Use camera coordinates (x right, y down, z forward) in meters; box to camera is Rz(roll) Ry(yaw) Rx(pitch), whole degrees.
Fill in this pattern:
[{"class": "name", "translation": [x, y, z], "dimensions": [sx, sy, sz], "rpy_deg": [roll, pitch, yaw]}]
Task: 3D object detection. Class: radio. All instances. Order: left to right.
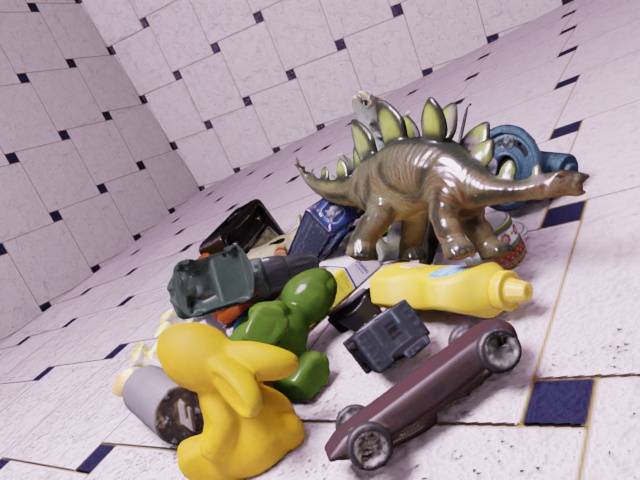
[{"class": "radio", "translation": [-0.167, 0.008, 1.200], "dimensions": [0.073, 0.131, 0.230], "rpy_deg": [-26, 16, 26]}]

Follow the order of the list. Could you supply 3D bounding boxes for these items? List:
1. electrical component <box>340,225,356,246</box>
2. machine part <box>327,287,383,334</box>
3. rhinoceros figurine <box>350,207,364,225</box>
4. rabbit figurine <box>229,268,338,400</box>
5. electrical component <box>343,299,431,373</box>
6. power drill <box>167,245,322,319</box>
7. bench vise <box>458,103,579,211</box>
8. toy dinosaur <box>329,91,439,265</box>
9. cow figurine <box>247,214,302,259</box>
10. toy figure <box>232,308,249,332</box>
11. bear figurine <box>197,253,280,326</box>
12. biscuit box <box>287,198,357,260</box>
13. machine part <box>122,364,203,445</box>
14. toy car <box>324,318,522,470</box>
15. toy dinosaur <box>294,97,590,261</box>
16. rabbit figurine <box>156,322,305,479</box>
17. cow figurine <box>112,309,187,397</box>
[{"class": "electrical component", "translation": [0.051, -0.001, 1.034], "dimensions": [0.063, 0.021, 0.094], "rpy_deg": [-34, 17, -8]}, {"class": "machine part", "translation": [0.055, 0.099, 0.698], "dimensions": [0.084, 0.039, 0.139], "rpy_deg": [-28, 14, -6]}, {"class": "rhinoceros figurine", "translation": [0.072, -0.070, 1.079], "dimensions": [0.112, 0.073, 0.190], "rpy_deg": [-1, 18, 40]}, {"class": "rabbit figurine", "translation": [-0.036, 0.114, 0.694], "dimensions": [0.170, 0.121, 0.159], "rpy_deg": [-52, 7, -37]}, {"class": "electrical component", "translation": [0.073, 0.103, 0.569], "dimensions": [0.075, 0.048, 0.119], "rpy_deg": [-36, -8, -11]}, {"class": "power drill", "translation": [-0.113, 0.054, 0.763], "dimensions": [0.232, 0.086, 0.207], "rpy_deg": [-16, -1, 1]}, {"class": "bench vise", "translation": [0.232, -0.111, 0.779], "dimensions": [0.240, 0.128, 0.224], "rpy_deg": [-8, 28, -32]}, {"class": "toy dinosaur", "translation": [0.138, -0.078, 0.875], "dimensions": [0.192, 0.131, 0.405], "rpy_deg": [-15, 51, -16]}, {"class": "cow figurine", "translation": [-0.068, 0.024, 1.072], "dimensions": [0.195, 0.085, 0.127], "rpy_deg": [-27, 23, 18]}, {"class": "toy figure", "translation": [-0.106, 0.154, 0.787], "dimensions": [0.058, 0.064, 0.154], "rpy_deg": [8, 26, -1]}, {"class": "bear figurine", "translation": [-0.150, 0.092, 0.944], "dimensions": [0.196, 0.132, 0.120], "rpy_deg": [-10, 54, 60]}, {"class": "biscuit box", "translation": [-0.002, -0.003, 0.910], "dimensions": [0.059, 0.063, 0.202], "rpy_deg": [-38, -10, -25]}, {"class": "machine part", "translation": [-0.216, 0.224, 0.744], "dimensions": [0.079, 0.079, 0.243], "rpy_deg": [-40, 19, -28]}, {"class": "toy car", "translation": [0.094, 0.138, 0.481], "dimensions": [0.202, 0.053, 0.089], "rpy_deg": [-35, 1, -9]}, {"class": "toy dinosaur", "translation": [0.100, -0.070, 0.680], "dimensions": [0.105, 0.198, 0.472], "rpy_deg": [5, -4, -39]}, {"class": "rabbit figurine", "translation": [-0.102, 0.160, 0.560], "dimensions": [0.162, 0.173, 0.122], "rpy_deg": [-22, 14, 43]}, {"class": "cow figurine", "translation": [-0.264, 0.205, 0.888], "dimensions": [0.167, 0.098, 0.068], "rpy_deg": [-49, 18, 9]}]
